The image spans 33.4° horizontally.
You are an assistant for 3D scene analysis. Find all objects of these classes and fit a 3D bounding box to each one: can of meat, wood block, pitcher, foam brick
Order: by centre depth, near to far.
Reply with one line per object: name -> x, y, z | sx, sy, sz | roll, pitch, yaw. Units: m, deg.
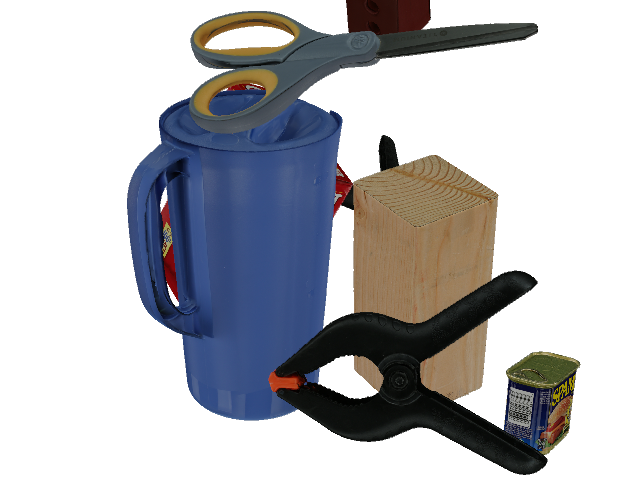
pitcher -> -0.061, 0.016, 0.818 | 0.149, 0.243, 0.145 | 1, 26, -1
foam brick -> 0.055, -0.203, 0.865 | 0.053, 0.051, 0.078 | 25, -32, 25
wood block -> 0.089, 0.042, 0.942 | 0.090, 0.206, 0.091 | -20, 37, -26
can of meat -> 0.239, 0.177, 1.160 | 0.058, 0.084, 0.101 | 12, 16, 31

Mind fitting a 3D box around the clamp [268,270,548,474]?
clamp -> 0.057, 0.092, 0.649 | 0.171, 0.120, 0.039 | -12, -7, 14

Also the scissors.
scissors -> 0.010, -0.093, 0.593 | 0.202, 0.096, 0.016 | 10, -30, 24

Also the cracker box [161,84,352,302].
cracker box -> -0.080, -0.025, 1.062 | 0.071, 0.214, 0.164 | 8, 34, -40

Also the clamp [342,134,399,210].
clamp -> 0.069, -0.043, 1.267 | 0.164, 0.036, 0.210 | -16, 51, -29
